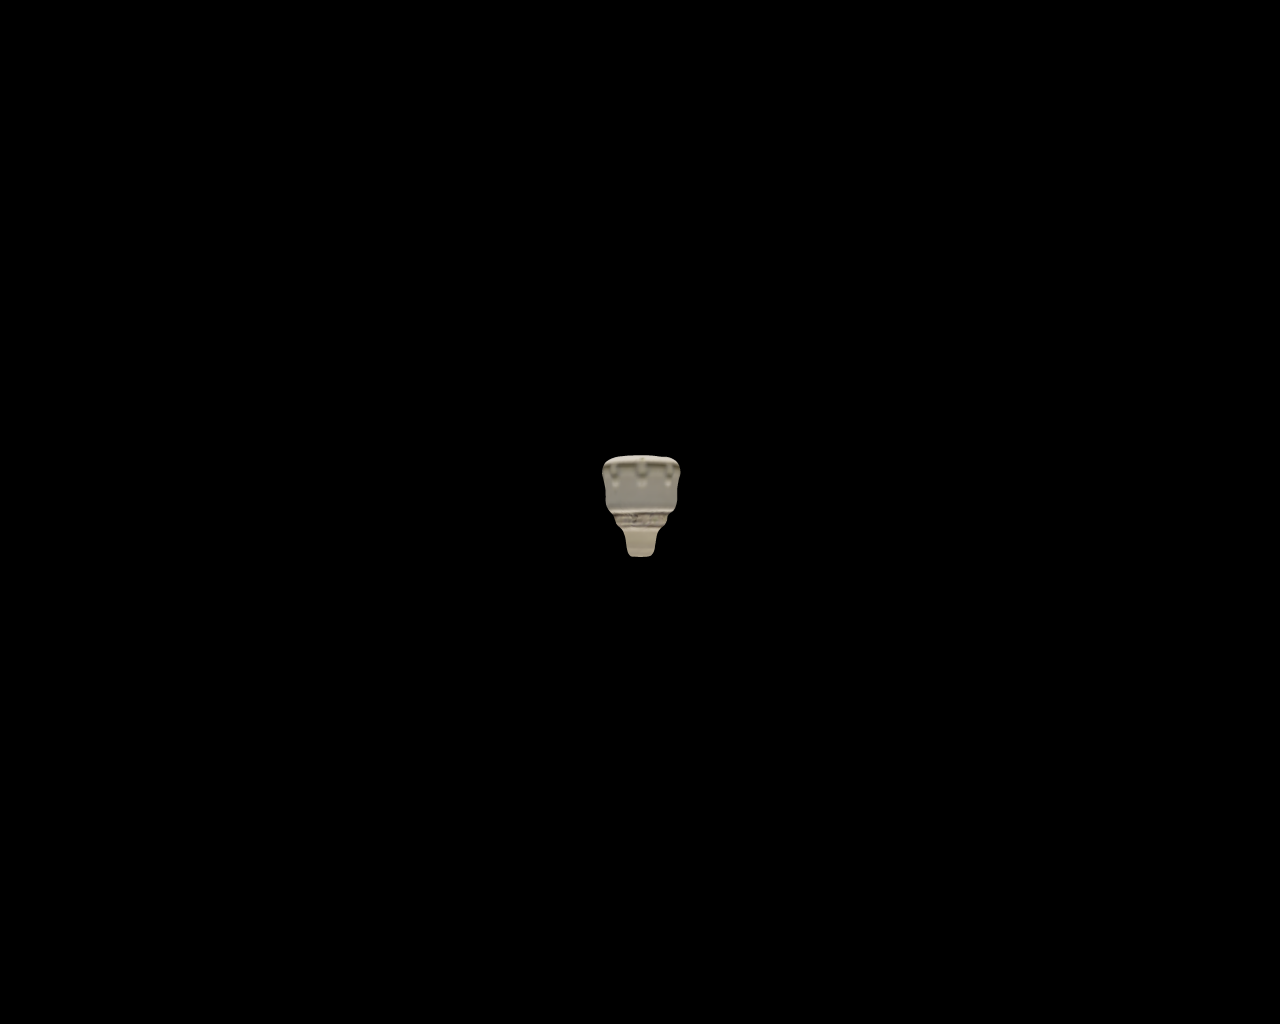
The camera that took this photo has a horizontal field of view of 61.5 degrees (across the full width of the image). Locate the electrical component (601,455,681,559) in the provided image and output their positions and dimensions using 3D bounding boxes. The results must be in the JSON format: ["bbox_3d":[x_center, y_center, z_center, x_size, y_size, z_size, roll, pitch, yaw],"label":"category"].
[{"bbox_3d":[0.001,-0.003,0.650,0.048,0.062,0.048,0,-4,0],"label":"electrical component"}]
